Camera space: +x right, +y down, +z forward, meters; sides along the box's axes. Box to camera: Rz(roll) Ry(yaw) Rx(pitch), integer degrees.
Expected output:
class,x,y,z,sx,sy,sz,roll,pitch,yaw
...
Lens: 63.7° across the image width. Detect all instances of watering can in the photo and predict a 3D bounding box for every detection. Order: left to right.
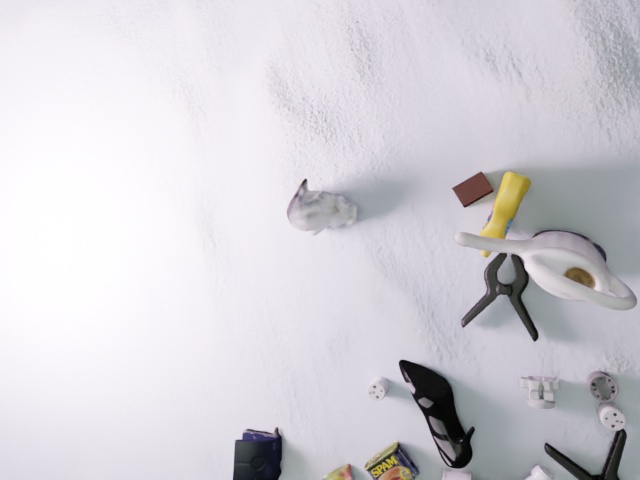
class,x,y,z,sx,sy,sz,roll,pitch,yaw
watering can,0.457,0.035,1.046,0.349,0.102,0.227,26,25,17

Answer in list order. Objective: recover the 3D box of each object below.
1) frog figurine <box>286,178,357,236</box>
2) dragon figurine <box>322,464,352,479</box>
class,x,y,z,sx,sy,sz,roll,pitch,yaw
frog figurine,0.004,-0.063,1.256,0.160,0.134,0.125,29,40,8
dragon figurine,0.024,0.745,1.212,0.244,0.412,0.121,13,-5,46
